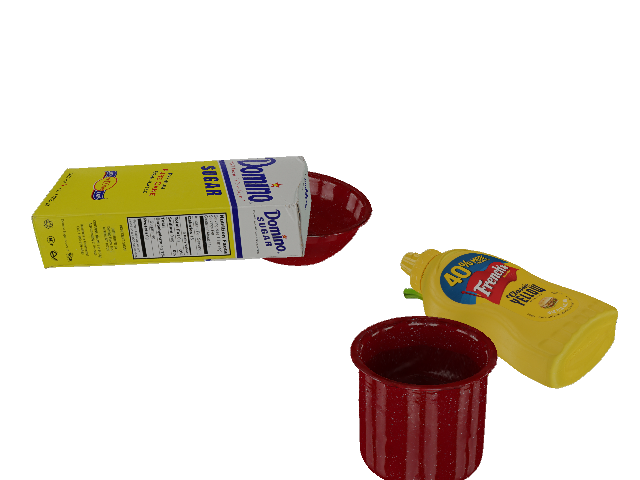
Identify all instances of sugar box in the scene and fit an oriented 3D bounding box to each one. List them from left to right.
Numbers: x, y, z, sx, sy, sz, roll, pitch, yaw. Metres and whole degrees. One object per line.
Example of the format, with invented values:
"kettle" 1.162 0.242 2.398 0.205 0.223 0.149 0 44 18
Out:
"sugar box" -0.097 -0.021 0.729 0.176 0.048 0.093 -5 25 5

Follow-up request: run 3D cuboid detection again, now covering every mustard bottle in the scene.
"mustard bottle" 0.145 0.053 0.903 0.192 0.058 0.096 26 42 38

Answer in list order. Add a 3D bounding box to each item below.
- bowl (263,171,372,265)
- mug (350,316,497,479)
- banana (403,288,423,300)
"bowl" -0.030 -0.019 1.110 0.162 0.055 0.162 6 27 -3
"mug" 0.072 0.101 0.701 0.093 0.081 0.117 12 27 27
"banana" 0.144 0.105 1.116 0.069 0.037 0.198 -25 33 5
